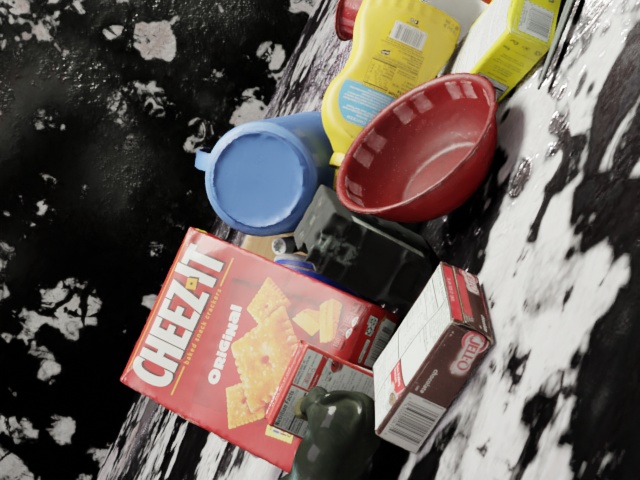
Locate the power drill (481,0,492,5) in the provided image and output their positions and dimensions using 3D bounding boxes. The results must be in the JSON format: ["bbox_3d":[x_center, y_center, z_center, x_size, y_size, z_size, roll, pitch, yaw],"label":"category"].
[{"bbox_3d":[0.200,-0.298,0.959,0.188,0.057,0.184,-49,5,49],"label":"power drill"}]

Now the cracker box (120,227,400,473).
[{"bbox_3d":[-0.058,0.100,0.971,0.072,0.214,0.164,31,-98,-60],"label":"cracker box"}]

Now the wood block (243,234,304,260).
[{"bbox_3d":[-0.060,0.054,1.295,0.206,0.091,0.090,-64,-4,33],"label":"wood block"}]

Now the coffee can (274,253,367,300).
[{"bbox_3d":[-0.022,0.098,1.069,0.140,0.102,0.103,-68,11,-18],"label":"coffee can"}]

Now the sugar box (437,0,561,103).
[{"bbox_3d":[0.155,-0.165,0.967,0.176,0.048,0.093,126,166,-60],"label":"sugar box"}]

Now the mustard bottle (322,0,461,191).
[{"bbox_3d":[0.055,-0.133,1.005,0.058,0.096,0.191,-177,109,-80],"label":"mustard bottle"}]

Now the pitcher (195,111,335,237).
[{"bbox_3d":[-0.043,-0.069,1.097,0.149,0.145,0.242,-33,-2,13],"label":"pitcher"}]

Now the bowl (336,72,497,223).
[{"bbox_3d":[0.094,-0.068,0.915,0.162,0.055,0.162,-30,32,21],"label":"bowl"}]

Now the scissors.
[{"bbox_3d":[0.219,-0.220,0.857,0.096,0.016,0.201,-47,21,59],"label":"scissors"}]

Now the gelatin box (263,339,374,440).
[{"bbox_3d":[0.008,0.133,0.876,0.073,0.089,0.030,-65,12,-2],"label":"gelatin box"}]

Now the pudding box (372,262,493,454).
[{"bbox_3d":[0.080,0.084,0.781,0.114,0.039,0.090,-58,12,24],"label":"pudding box"}]

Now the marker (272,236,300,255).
[{"bbox_3d":[-0.007,0.001,1.137,0.120,0.020,0.020,-9,-46,-55],"label":"marker"}]

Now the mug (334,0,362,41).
[{"bbox_3d":[0.077,-0.244,1.172,0.093,0.082,0.117,-61,-20,-10],"label":"mug"}]
